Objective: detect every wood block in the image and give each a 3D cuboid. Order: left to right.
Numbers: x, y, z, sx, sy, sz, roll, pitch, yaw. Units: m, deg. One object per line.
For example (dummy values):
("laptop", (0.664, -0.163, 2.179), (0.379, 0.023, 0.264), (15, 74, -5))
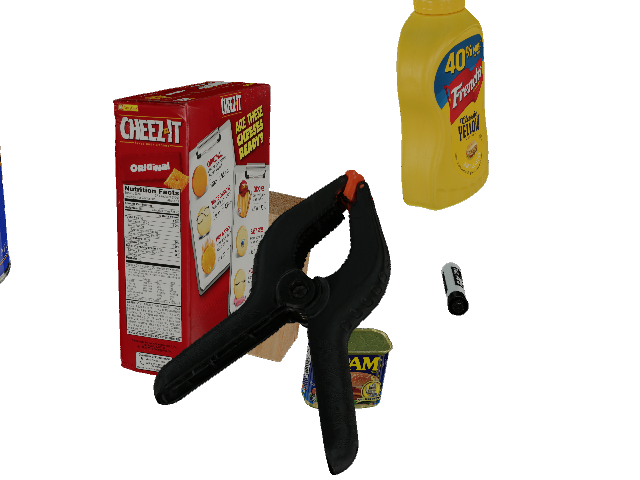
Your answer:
("wood block", (-0.071, 0.046, 1.448), (0.090, 0.206, 0.090), (13, 22, 10))

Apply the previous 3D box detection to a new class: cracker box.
("cracker box", (-0.101, -0.016, 0.868), (0.072, 0.214, 0.164), (5, 14, 18))

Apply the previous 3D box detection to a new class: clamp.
("clamp", (-0.002, 0.043, 0.597), (0.120, 0.171, 0.039), (29, -14, 15))

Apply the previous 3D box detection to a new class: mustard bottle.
("mustard bottle", (0.100, -0.128, 0.875), (0.058, 0.191, 0.096), (15, 32, 37))

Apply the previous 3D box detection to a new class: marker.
("marker", (0.126, 0.045, 1.004), (0.020, 0.020, 0.121), (0, 14, 4))

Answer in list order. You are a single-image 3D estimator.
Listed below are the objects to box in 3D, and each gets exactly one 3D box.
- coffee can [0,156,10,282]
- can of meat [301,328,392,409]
("coffee can", (-0.224, -0.046, 0.573), (0.103, 0.140, 0.103), (3, 25, -1))
("can of meat", (0.030, 0.157, 1.301), (0.102, 0.084, 0.057), (2, 24, -15))
